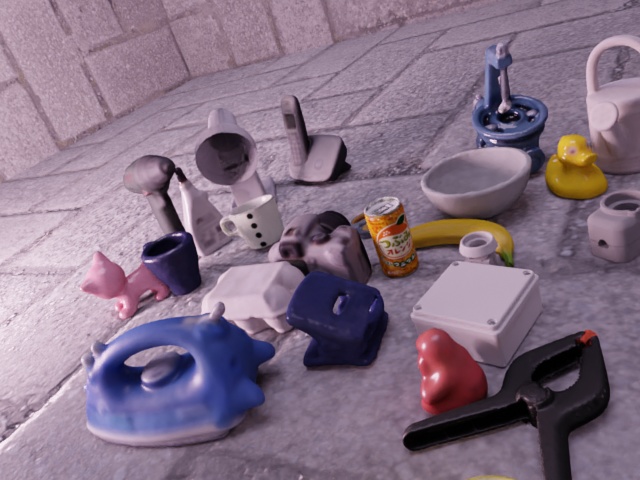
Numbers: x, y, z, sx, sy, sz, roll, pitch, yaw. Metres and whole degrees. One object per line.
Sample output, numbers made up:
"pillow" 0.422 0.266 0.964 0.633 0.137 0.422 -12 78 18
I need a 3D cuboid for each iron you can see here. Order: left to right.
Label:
"iron" -0.191 0.154 0.670 0.258 0.142 0.118 -15 27 12

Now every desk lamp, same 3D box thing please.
"desk lamp" -0.174 -0.157 1.178 0.118 0.214 0.203 -19 26 2

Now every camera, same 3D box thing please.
"camera" 0.008 0.003 0.867 0.142 0.101 0.137 -3 31 31

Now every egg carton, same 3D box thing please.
"egg carton" -0.091 0.084 0.817 0.150 0.069 0.107 -8 29 24

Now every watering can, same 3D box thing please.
"watering can" 0.447 -0.201 0.842 0.100 0.194 0.173 -8 29 24

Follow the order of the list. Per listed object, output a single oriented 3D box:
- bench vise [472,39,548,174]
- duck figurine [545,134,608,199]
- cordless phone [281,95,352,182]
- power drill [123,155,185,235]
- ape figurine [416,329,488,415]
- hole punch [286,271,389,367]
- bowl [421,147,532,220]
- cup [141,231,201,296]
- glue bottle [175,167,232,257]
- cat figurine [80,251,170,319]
"bench vise" 0.296 -0.232 0.980 0.121 0.220 0.206 -27 27 -14
"duck figurine" 0.376 -0.117 0.854 0.077 0.086 0.104 -23 26 -6
"cordless phone" -0.021 -0.217 1.217 0.147 0.185 0.094 8 38 45
"power drill" -0.298 -0.071 1.105 0.076 0.209 0.228 -35 30 -28
"ape figurine" 0.121 0.124 0.561 0.075 0.092 0.078 8 37 44
"hole punch" 0.024 0.090 0.697 0.100 0.091 0.109 -7 29 25
"bowl" 0.245 -0.077 0.884 0.167 0.075 0.167 -16 26 8
"cup" -0.252 0.045 0.978 0.117 0.095 0.092 4 35 40
"glue bottle" -0.229 -0.058 1.072 0.078 0.173 0.037 -34 29 -26
"cat figurine" -0.336 0.066 0.970 0.128 0.118 0.067 -31 28 -21
